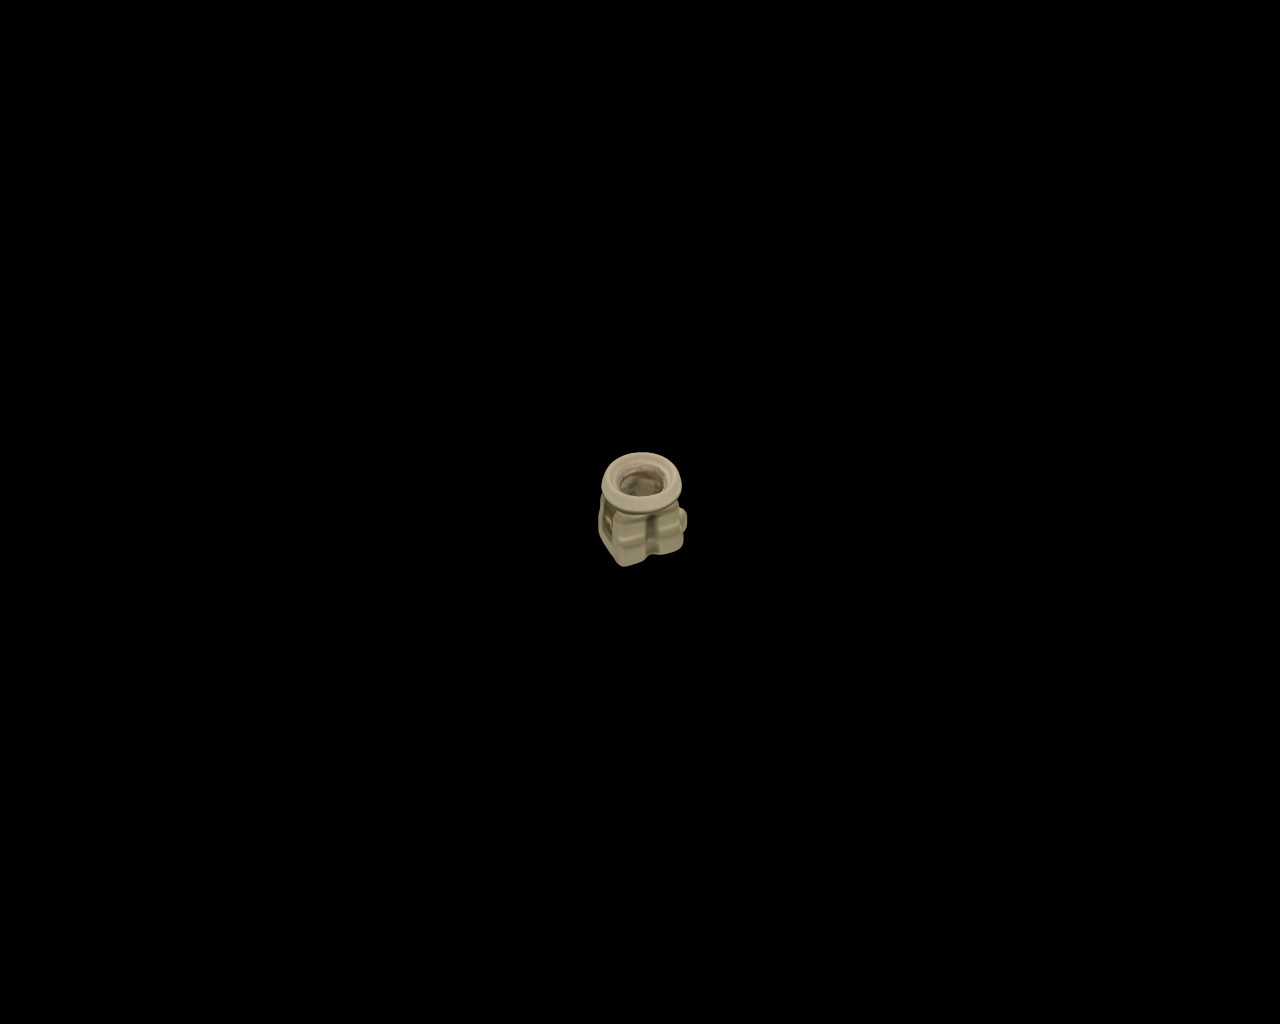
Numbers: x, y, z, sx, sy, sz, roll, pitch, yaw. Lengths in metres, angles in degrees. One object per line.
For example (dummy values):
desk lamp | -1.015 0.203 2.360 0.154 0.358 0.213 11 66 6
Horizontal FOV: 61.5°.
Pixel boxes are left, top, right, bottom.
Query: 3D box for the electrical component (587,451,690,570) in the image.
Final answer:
electrical component | 0.001 -0.003 0.650 0.066 0.055 0.048 -18 44 -19
